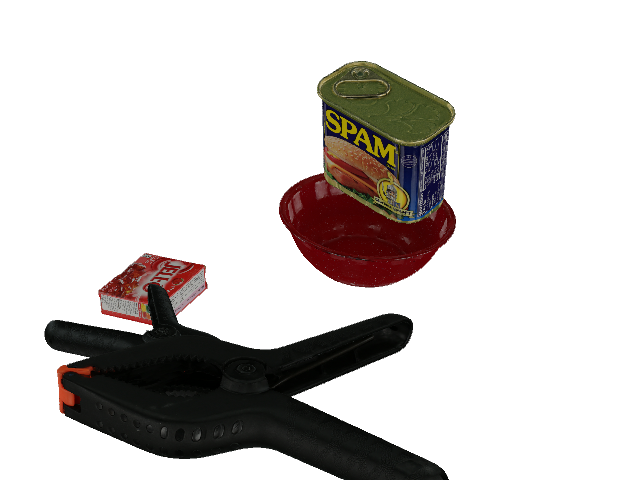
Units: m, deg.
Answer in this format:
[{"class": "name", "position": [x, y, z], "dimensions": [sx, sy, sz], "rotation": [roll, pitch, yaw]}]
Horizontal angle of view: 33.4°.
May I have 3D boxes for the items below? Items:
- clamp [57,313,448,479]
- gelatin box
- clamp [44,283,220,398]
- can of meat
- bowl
[{"class": "clamp", "position": [-0.036, 0.081, 0.590], "dimensions": [0.210, 0.036, 0.164], "rotation": [5, 25, 3]}, {"class": "gelatin box", "position": [-0.166, 0.048, 1.066], "dimensions": [0.073, 0.030, 0.089], "rotation": [11, 30, 23]}, {"class": "clamp", "position": [-0.128, 0.084, 0.878], "dimensions": [0.172, 0.039, 0.120], "rotation": [22, 37, 28]}, {"class": "can of meat", "position": [0.046, -0.071, 0.786], "dimensions": [0.102, 0.084, 0.057], "rotation": [33, 54, 30]}, {"class": "bowl", "position": [0.041, -0.004, 0.982], "dimensions": [0.162, 0.055, 0.162], "rotation": [3, 31, -2]}]
